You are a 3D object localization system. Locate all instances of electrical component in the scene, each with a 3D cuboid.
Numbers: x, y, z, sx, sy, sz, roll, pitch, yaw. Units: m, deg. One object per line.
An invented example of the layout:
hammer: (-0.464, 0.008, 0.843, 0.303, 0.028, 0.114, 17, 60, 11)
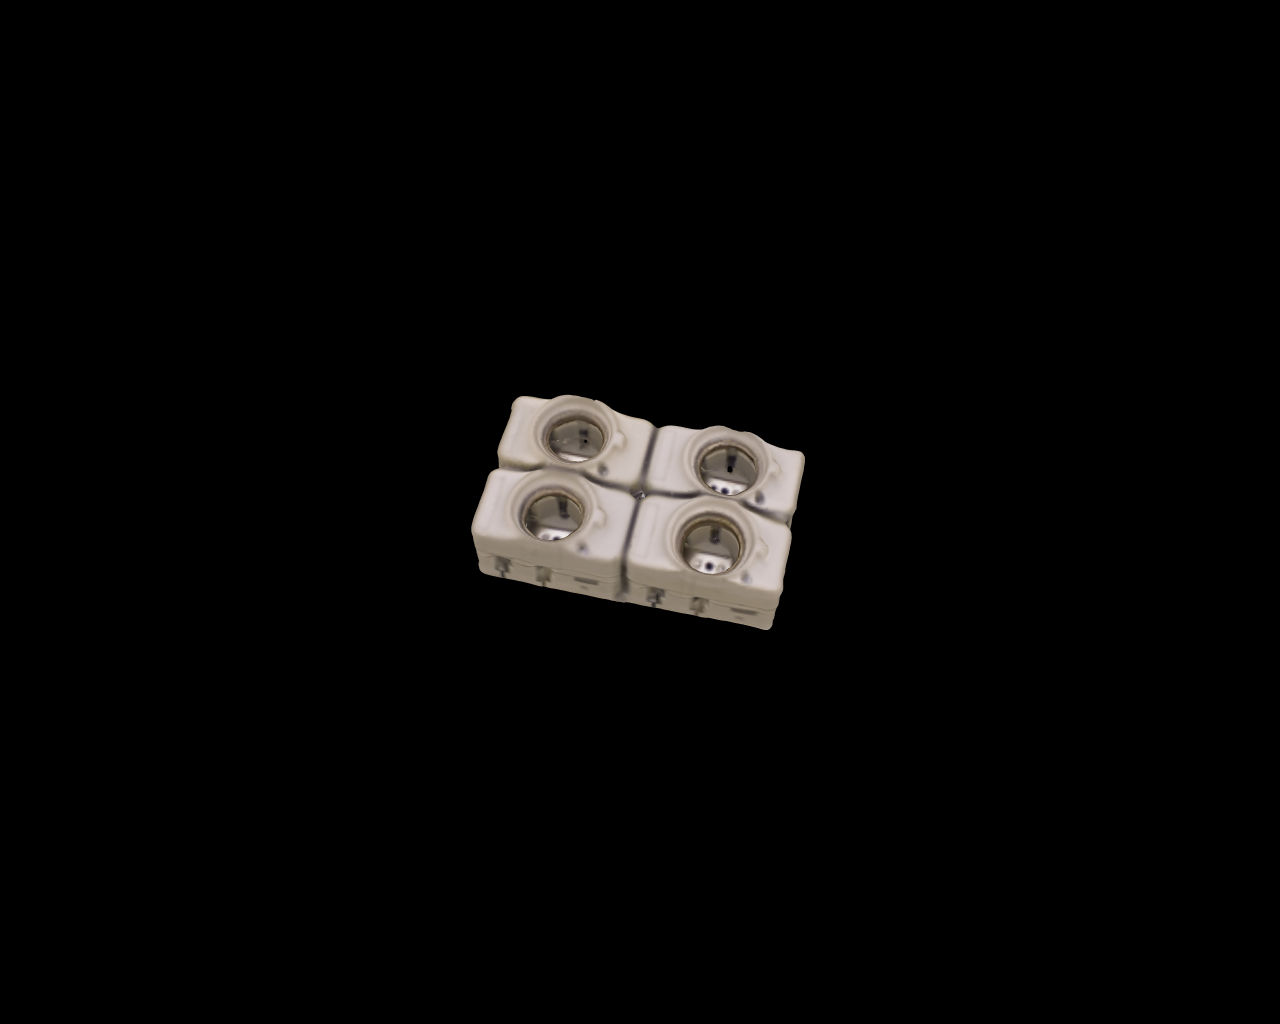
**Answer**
electrical component: (0.001, -0.003, 0.650, 0.186, 0.105, 0.060, 11, -30, 7)
